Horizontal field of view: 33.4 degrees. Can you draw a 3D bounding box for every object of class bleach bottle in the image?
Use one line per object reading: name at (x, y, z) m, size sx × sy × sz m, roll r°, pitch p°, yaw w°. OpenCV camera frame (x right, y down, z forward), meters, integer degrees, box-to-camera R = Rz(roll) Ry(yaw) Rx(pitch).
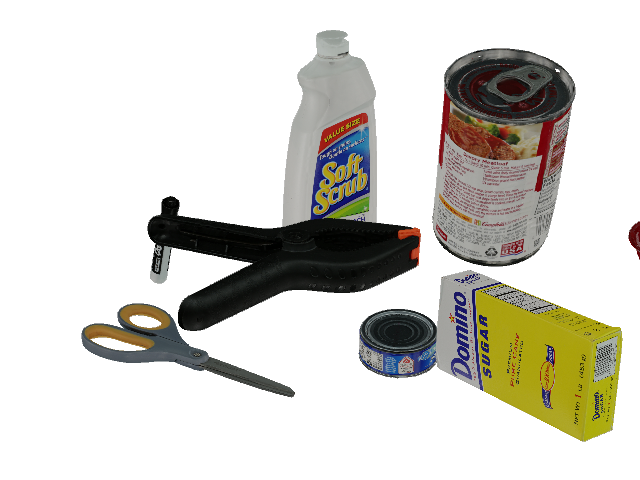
bleach bottle at (0.006, -0.080, 1.052) m, size 0.102 × 0.251 × 0.068 m, roll -11°, pitch 29°, yaw -19°

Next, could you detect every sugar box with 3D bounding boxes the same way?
sugar box at (0.174, 0.095, 0.924) m, size 0.048 × 0.093 × 0.176 m, roll -12°, pitch 22°, yaw -38°

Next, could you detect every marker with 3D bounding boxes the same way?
marker at (-0.167, -0.001, 1.145) m, size 0.020 × 0.121 × 0.020 m, roll 9°, pitch 43°, yaw -9°

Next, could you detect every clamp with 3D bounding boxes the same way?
clamp at (-0.028, 0.009, 0.814) m, size 0.209 × 0.036 × 0.165 m, roll -8°, pitch 27°, yaw -21°

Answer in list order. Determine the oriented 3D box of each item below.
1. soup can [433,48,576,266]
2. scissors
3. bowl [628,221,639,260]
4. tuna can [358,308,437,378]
soup can at (0.098, -0.044, 0.587) m, size 0.068 × 0.102 × 0.068 m, roll 0°, pitch 42°, yaw 0°
scissors at (-0.115, 0.097, 0.973) m, size 0.202 × 0.016 × 0.096 m, roll 10°, pitch 28°, yaw 4°
bowl at (0.413, 0.024, 1.149) m, size 0.162 × 0.055 × 0.162 m, roll -2°, pitch 24°, yaw 0°
tuna can at (0.084, 0.109, 1.145) m, size 0.086 × 0.034 × 0.086 m, roll -1°, pitch 29°, yaw 0°
